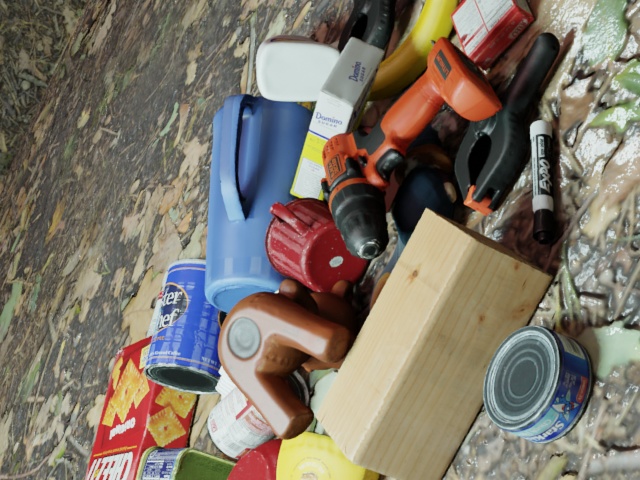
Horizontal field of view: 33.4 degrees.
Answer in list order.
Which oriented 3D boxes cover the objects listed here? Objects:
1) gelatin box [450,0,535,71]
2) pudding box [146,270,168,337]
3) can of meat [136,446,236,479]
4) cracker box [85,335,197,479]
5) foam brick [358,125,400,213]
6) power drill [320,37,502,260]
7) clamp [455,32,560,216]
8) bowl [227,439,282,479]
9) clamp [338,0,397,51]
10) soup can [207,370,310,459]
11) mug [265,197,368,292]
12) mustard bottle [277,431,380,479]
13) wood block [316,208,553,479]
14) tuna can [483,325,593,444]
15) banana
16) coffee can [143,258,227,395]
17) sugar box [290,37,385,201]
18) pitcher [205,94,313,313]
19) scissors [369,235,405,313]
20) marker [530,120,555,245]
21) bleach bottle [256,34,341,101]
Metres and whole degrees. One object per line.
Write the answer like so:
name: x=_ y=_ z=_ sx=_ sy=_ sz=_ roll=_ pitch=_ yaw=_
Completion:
gelatin box: x=0.172 y=-0.223 z=1.071 sx=0.073 sy=0.030 sz=0.089 roll=-47 pitch=32 yaw=30
pudding box: x=-0.194 y=0.093 z=1.469 sx=0.090 sy=0.039 sz=0.113 roll=-15 pitch=58 yaw=57
can of meat: x=-0.134 y=0.260 z=1.157 sx=0.084 sy=0.102 sz=0.057 roll=-17 pitch=54 yaw=53
cracker box: x=-0.230 y=0.236 z=1.381 sx=0.164 sy=0.072 sz=0.213 roll=-24 pitch=49 yaw=53
foam brick: x=0.057 y=-0.076 z=1.135 sx=0.078 sy=0.053 sz=0.051 roll=-65 pitch=26 yaw=1
power drill: x=0.078 y=-0.086 z=0.986 sx=0.188 sy=0.057 sz=0.184 roll=-43 pitch=31 yaw=20
clamp: x=0.168 y=-0.109 z=0.978 sx=0.120 sy=0.039 sz=0.171 roll=-33 pitch=44 yaw=56
bowl: x=-0.054 y=0.262 z=1.060 sx=0.162 sy=0.055 sz=0.162 roll=-41 pitch=36 yaw=40
clamp: x=0.059 y=-0.276 z=1.280 sx=0.165 sy=0.036 sz=0.210 roll=1 pitch=70 yaw=63
soup can: x=-0.067 y=0.182 z=1.134 sx=0.102 sy=0.068 sz=0.068 roll=-45 pitch=33 yaw=36
mug: x=-0.007 y=0.001 z=1.126 sx=0.093 sy=0.117 sz=0.082 roll=-47 pitch=31 yaw=-7
mustard bottle: x=-0.010 y=0.272 z=0.958 sx=0.096 sy=0.058 sz=0.191 roll=5 pitch=72 yaw=32
wood block: x=0.092 y=0.091 z=0.896 sx=0.206 sy=0.090 sz=0.091 roll=-62 pitch=26 yaw=7
tuna can: x=0.164 y=0.109 z=0.812 sx=0.086 sy=0.033 sz=0.086 roll=-43 pitch=34 yaw=39
banana: x=0.095 y=-0.209 z=1.157 sx=0.198 sy=0.069 sz=0.037 roll=-42 pitch=47 yaw=31
coffee can: x=-0.151 y=0.106 z=1.307 sx=0.103 sy=0.102 sz=0.140 roll=-25 pitch=47 yaw=52
sugar box: x=0.018 y=-0.125 z=1.158 sx=0.093 sy=0.048 sz=0.176 roll=-62 pitch=-3 yaw=-35
pitcher: x=-0.074 y=-0.042 z=1.244 sx=0.145 sy=0.149 sz=0.243 roll=-39 pitch=41 yaw=53
scissors: x=0.077 y=0.006 z=1.073 sx=0.096 sy=0.016 sz=0.202 roll=-45 pitch=33 yaw=34
marker: x=0.190 y=-0.049 z=0.910 sx=0.020 sy=0.020 sz=0.121 roll=-34 pitch=41 yaw=46
bleach bottle: x=-0.040 y=-0.221 z=1.318 sx=0.251 sy=0.102 sz=0.068 roll=-122 pitch=33 yaw=-72
